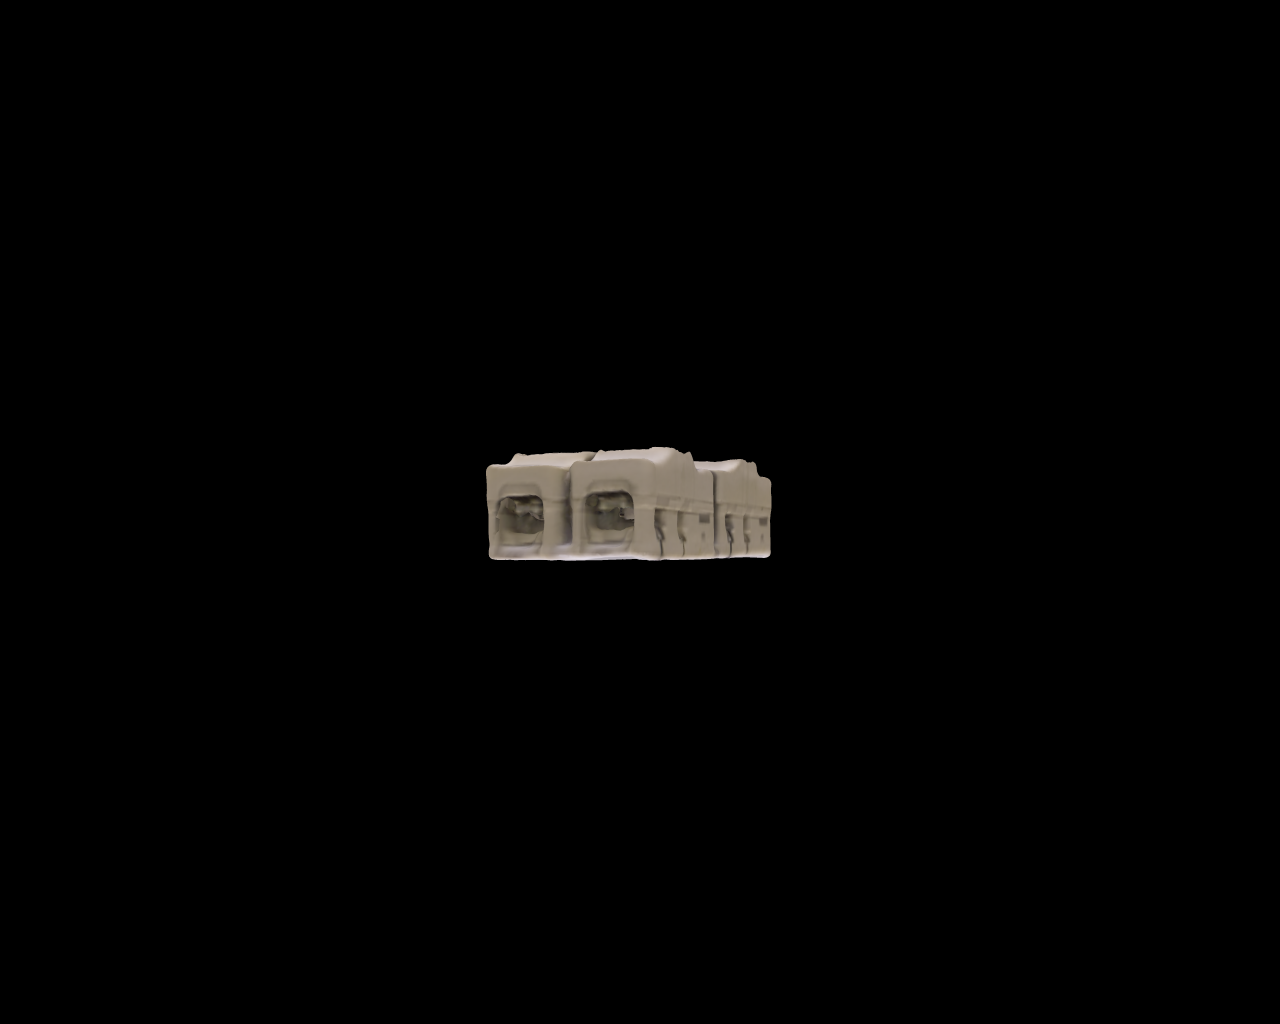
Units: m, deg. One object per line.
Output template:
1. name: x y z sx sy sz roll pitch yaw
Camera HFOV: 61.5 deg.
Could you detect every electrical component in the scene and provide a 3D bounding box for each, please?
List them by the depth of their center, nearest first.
1. electrical component: 0.001 -0.003 0.650 0.105 0.060 0.186 -1 -2 28
